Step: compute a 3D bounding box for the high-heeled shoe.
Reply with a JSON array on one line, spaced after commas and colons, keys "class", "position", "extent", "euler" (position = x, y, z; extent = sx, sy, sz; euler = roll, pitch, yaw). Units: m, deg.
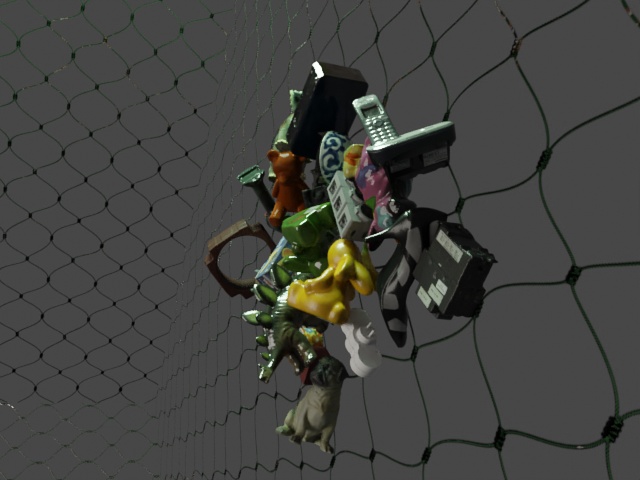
[{"class": "high-heeled shoe", "position": [0.166, 0.065, 0.925], "extent": [0.086, 0.145, 0.248], "euler": [-86, -20, -68]}]

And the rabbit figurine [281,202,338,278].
[{"class": "rabbit figurine", "position": [-0.015, 0.027, 1.166], "extent": [0.159, 0.121, 0.170], "euler": [-16, 108, 44]}]

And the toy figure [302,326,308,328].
[{"class": "toy figure", "position": [-0.066, 0.218, 1.396], "extent": [0.154, 0.064, 0.058], "euler": [-44, 6, 49]}]

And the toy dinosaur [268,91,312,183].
[{"class": "toy dinosaur", "position": [-0.072, -0.279, 1.513], "extent": [0.405, 0.131, 0.192], "euler": [136, 150, -63]}]

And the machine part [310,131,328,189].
[{"class": "machine part", "position": [0.017, -0.192, 1.288], "extent": [0.039, 0.084, 0.138], "euler": [31, 123, 42]}]

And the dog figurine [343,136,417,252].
[{"class": "dog figurine", "position": [0.115, -0.081, 1.016], "extent": [0.191, 0.108, 0.219], "euler": [160, 113, -63]}]

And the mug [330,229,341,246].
[{"class": "mug", "position": [-0.003, -0.004, 1.265], "extent": [0.107, 0.080, 0.109], "euler": [-40, 53, 37]}]

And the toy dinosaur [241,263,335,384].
[{"class": "toy dinosaur", "position": [-0.053, 0.140, 1.216], "extent": [0.105, 0.198, 0.471], "euler": [-48, 6, 36]}]

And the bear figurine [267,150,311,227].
[{"class": "bear figurine", "position": [-0.080, -0.137, 1.411], "extent": [0.195, 0.120, 0.132], "euler": [83, -166, -55]}]

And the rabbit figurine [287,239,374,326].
[{"class": "rabbit figurine", "position": [0.030, 0.074, 1.060], "extent": [0.162, 0.122, 0.173], "euler": [-10, 53, 66]}]

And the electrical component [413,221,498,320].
[{"class": "electrical component", "position": [0.201, 0.054, 0.828], "extent": [0.115, 0.058, 0.134], "euler": [-115, 39, -55]}]

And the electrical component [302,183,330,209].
[{"class": "electrical component", "position": [0.005, -0.099, 1.298], "extent": [0.119, 0.075, 0.047], "euler": [29, -134, -80]}]

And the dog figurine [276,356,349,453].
[{"class": "dog figurine", "position": [-0.007, 0.352, 1.191], "extent": [0.172, 0.121, 0.190], "euler": [-13, 57, 62]}]

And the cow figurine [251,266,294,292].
[{"class": "cow figurine", "position": [-0.102, 0.127, 1.422], "extent": [0.195, 0.127, 0.085], "euler": [21, 99, 64]}]

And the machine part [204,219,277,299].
[{"class": "machine part", "position": [-0.223, 0.056, 1.592], "extent": [0.201, 0.201, 0.087], "euler": [-34, 21, -2]}]

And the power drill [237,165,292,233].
[{"class": "power drill", "position": [-0.163, -0.114, 1.588], "extent": [0.207, 0.086, 0.232], "euler": [66, 169, -25]}]

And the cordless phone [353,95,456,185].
[{"class": "cordless phone", "position": [0.141, -0.198, 0.934], "extent": [0.088, 0.147, 0.184], "euler": [71, -179, -53]}]

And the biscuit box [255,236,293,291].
[{"class": "biscuit box", "position": [-0.084, 0.039, 1.366], "extent": [0.059, 0.062, 0.203], "euler": [-32, 21, 46]}]

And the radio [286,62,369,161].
[{"class": "radio", "position": [0.011, -0.302, 1.290], "extent": [0.073, 0.131, 0.229], "euler": [-111, 36, -45]}]
